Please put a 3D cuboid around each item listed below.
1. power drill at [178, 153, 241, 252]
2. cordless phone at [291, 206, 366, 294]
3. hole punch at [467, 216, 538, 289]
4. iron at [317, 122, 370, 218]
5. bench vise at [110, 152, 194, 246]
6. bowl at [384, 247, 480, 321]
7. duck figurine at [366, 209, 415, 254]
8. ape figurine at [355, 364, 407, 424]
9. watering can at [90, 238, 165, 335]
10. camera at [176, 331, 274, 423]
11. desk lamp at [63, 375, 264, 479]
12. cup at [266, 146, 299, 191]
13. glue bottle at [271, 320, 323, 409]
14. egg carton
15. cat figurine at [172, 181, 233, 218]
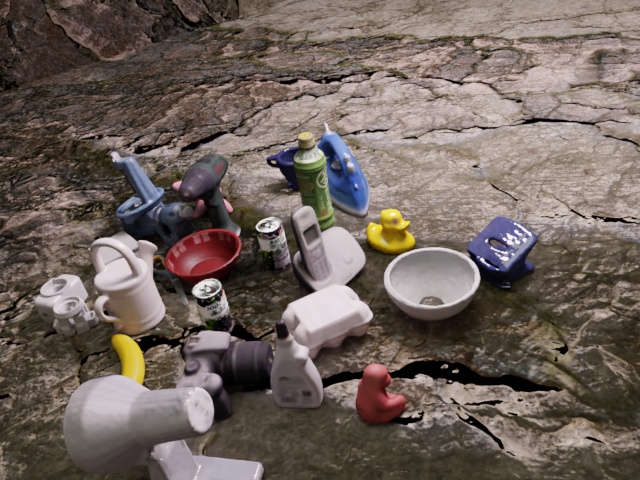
[{"bbox_3d":[-0.236,-0.079,1.239,0.075,0.209,0.229,-5,36,7],"label":"power drill"},{"bbox_3d":[0.010,0.004,1.087,0.093,0.185,0.148,20,45,35],"label":"cordless phone"},{"bbox_3d":[0.338,0.022,1.068,0.101,0.091,0.108,-26,39,-22],"label":"hole punch"},{"bbox_3d":[0.054,-0.174,1.362,0.119,0.142,0.257,-17,36,-10],"label":"iron"},{"bbox_3d":[-0.378,-0.101,1.292,0.207,0.220,0.121,-2,36,10],"label":"bench vise"},{"bbox_3d":[0.199,0.090,1.020,0.167,0.075,0.167,-6,36,5],"label":"bowl"},{"bbox_3d":[0.143,-0.025,1.183,0.104,0.086,0.078,14,42,30],"label":"duck figurine"},{"bbox_3d":[0.086,0.222,0.848,0.076,0.092,0.077,-19,36,-13],"label":"ape figurine"},{"bbox_3d":[-0.365,0.071,1.074,0.101,0.194,0.172,-8,35,3],"label":"watering can"},{"bbox_3d":[-0.149,0.205,0.918,0.136,0.101,0.143,-5,36,7],"label":"camera"},{"bbox_3d":[-0.198,0.268,0.744,0.203,0.214,0.118,-1,36,12],"label":"desk lamp"},{"bbox_3d":[-0.072,-0.172,1.429,0.117,0.095,0.092,0,36,13],"label":"cup"},{"bbox_3d":[-0.043,0.185,0.858,0.078,0.173,0.037,-1,36,12],"label":"glue bottle"},{"bbox_3d":[0.010,0.140,0.998,0.150,0.069,0.107,-23,38,-18],"label":"egg carton"},{"bbox_3d":[-0.284,-0.112,1.374,0.127,0.118,0.067,10,40,26],"label":"cat figurine"}]
